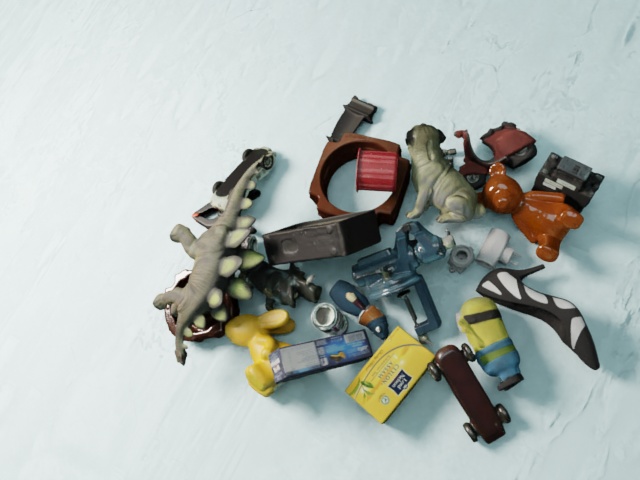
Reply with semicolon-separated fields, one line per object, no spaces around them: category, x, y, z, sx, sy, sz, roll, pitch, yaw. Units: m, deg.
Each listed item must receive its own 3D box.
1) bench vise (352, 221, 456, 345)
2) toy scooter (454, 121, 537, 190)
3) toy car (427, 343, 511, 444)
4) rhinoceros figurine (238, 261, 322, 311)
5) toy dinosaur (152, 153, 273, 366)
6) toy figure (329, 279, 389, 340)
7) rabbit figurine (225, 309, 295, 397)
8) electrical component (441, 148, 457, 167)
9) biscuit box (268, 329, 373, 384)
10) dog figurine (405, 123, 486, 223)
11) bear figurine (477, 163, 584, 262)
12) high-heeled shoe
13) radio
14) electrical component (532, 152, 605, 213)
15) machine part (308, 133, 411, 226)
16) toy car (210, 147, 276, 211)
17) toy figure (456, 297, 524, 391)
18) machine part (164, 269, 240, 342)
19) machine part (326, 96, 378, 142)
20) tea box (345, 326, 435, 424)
bench vise;0.190;0.089;1.090;0.224;0.129;0.240;-22;90;6
toy scooter;0.367;-0.200;1.167;0.184;0.075;0.135;-28;78;5
toy car;0.283;0.289;1.021;0.089;0.053;0.202;-32;93;-3
rhinoceros figurine;-0.087;0.097;1.168;0.191;0.073;0.112;18;45;28
toy dinosaur;-0.215;0.034;1.121;0.199;0.105;0.471;11;84;29
toy figure;0.088;0.145;1.122;0.155;0.064;0.057;39;103;16
rabbit figurine;-0.120;0.213;1.117;0.173;0.121;0.162;40;79;22
electrical component;0.254;-0.171;1.202;0.102;0.045;0.078;0;73;12
biscuit box;0.004;0.228;1.062;0.203;0.063;0.059;-6;68;-29
dog figurine;0.259;-0.139;1.105;0.172;0.121;0.190;5;109;13
bear figurine;0.411;-0.063;1.082;0.196;0.132;0.120;31;118;7
high-heeled shoe;0.417;0.156;1.042;0.145;0.086;0.249;-26;65;7
radio;-0.002;-0.003;1.106;0.230;0.131;0.073;-10;96;41
electrical component;0.498;-0.116;1.083;0.115;0.134;0.058;30;81;17
machine part;0.091;-0.126;1.201;0.202;0.087;0.201;15;76;18
toy car;-0.179;-0.146;1.265;0.074;0.056;0.202;19;60;35
toy figure;0.334;0.197;1.044;0.089;0.082;0.180;-27;66;-1
machine part;-0.264;0.144;1.206;0.179;0.056;0.179;-4;72;12
machine part;0.073;-0.277;1.281;0.084;0.039;0.139;34;80;15
tea box;0.142;0.268;1.069;0.098;0.068;0.169;36;82;21
